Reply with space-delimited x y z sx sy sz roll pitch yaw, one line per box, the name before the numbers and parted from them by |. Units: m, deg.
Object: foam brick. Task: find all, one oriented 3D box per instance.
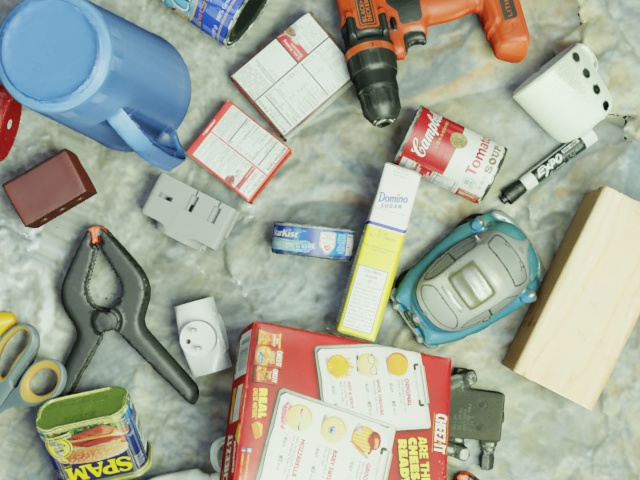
foam brick | -0.284 -0.054 1.130 0.078 0.053 0.051 -30 88 1

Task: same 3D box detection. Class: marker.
marker | 0.242 -0.078 1.135 0.121 0.020 0.020 -37 88 0

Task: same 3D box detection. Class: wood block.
wood block | 0.276 0.058 1.095 0.090 0.091 0.206 27 89 3

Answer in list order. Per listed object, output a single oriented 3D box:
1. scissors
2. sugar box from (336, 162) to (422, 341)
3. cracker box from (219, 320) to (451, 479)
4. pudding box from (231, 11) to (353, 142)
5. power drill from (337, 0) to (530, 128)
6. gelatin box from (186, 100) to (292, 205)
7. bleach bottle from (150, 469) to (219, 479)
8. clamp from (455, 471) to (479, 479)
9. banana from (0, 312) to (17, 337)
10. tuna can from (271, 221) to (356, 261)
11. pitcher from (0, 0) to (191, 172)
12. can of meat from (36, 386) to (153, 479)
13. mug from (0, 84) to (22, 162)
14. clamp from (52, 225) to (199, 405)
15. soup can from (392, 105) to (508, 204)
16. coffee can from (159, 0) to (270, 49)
scissors | -0.333 0.187 1.127 0.096 0.016 0.202 25 95 16
sugar box | 0.061 0.013 1.100 0.048 0.093 0.176 18 89 1
cracker box | 0.016 0.183 1.048 0.213 0.072 0.164 12 68 -17
pudding box | -0.025 -0.174 1.135 0.113 0.039 0.090 -40 89 2
power drill | 0.115 -0.210 1.098 0.187 0.057 0.184 -8 72 -7
gelatin box | -0.085 -0.093 1.138 0.089 0.030 0.073 38 88 1
bleach bottle | -0.213 0.282 1.093 0.251 0.102 0.068 -15 79 1
clamp | 0.184 0.325 1.115 0.120 0.039 0.171 -9 88 0
banana | -0.409 0.140 1.138 0.069 0.037 0.198 39 91 -17
tuna can | -0.007 0.001 1.105 0.086 0.086 0.034 6 90 1
pitcher | -0.211 -0.153 1.036 0.149 0.242 0.145 11 91 7
can of meat | -0.233 0.203 1.102 0.102 0.057 0.084 -13 121 1
mug | -0.367 -0.119 1.123 0.081 0.093 0.117 16 118 -3
clamp | -0.212 0.089 1.132 0.164 0.036 0.210 -1 92 0
soup can | 0.135 -0.088 1.113 0.102 0.068 0.068 26 89 1
coffee can | -0.124 -0.280 1.108 0.140 0.103 0.103 35 89 2
